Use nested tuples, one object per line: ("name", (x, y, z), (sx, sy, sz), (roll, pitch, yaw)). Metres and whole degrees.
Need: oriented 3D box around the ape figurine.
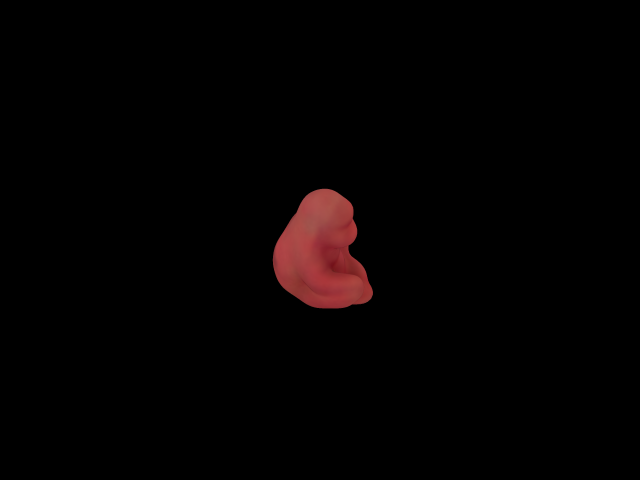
("ape figurine", (0.004, 0.001, 0.400), (0.076, 0.092, 0.078), (8, 56, 6))
